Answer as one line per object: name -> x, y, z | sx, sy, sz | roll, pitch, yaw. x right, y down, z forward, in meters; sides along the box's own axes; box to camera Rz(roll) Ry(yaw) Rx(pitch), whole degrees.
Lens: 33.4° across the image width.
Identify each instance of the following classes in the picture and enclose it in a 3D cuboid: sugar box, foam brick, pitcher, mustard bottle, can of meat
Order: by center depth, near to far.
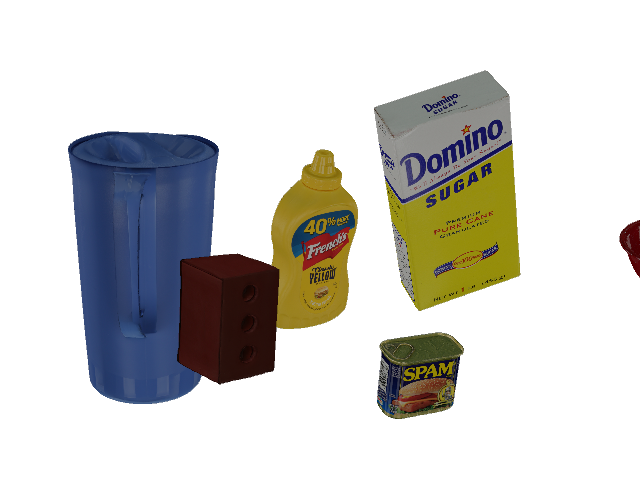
foam brick -> -0.065, 0.053, 0.755 | 0.052, 0.078, 0.051 | -9, 17, -40
sugar box -> 0.100, -0.034, 0.813 | 0.093, 0.176, 0.048 | -20, 43, -7
pitcher -> -0.163, 0.028, 0.982 | 0.145, 0.243, 0.148 | 19, 25, 39
mustard bottle -> -0.007, -0.004, 1.112 | 0.096, 0.192, 0.058 | -11, 32, -32
can of meat -> 0.121, 0.168, 1.324 | 0.102, 0.084, 0.057 | -6, 27, -21

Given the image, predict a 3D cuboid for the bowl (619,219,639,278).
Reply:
bowl -> 0.403, 0.026, 1.150 | 0.162, 0.055, 0.162 | -2, 24, 1
